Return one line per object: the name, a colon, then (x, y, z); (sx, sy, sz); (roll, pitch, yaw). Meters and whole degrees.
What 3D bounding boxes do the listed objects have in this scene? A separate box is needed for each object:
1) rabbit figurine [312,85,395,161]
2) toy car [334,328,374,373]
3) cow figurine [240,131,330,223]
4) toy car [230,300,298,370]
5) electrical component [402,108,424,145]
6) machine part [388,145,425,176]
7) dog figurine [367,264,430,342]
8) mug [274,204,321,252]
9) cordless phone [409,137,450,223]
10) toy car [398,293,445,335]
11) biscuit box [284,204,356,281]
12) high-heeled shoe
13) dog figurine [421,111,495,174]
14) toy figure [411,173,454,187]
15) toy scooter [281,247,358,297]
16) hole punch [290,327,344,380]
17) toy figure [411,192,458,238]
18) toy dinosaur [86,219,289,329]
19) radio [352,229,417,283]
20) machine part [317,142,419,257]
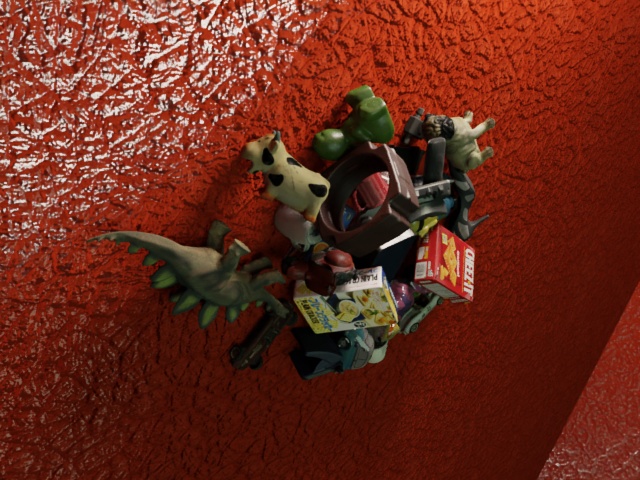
rabbit figurine: (0.065, -0.226, 1.158); (0.170, 0.121, 0.158); (-30, 139, 1)
toy car: (0.091, 0.288, 1.431); (0.109, 0.103, 0.161); (-50, 156, -65)
cow figurine: (-0.069, -0.133, 1.068); (0.195, 0.085, 0.127); (29, 94, -15)
toy car: (-0.132, 0.230, 1.279); (0.202, 0.053, 0.089); (-52, 137, -4)
electrical component: (0.236, -0.271, 1.308); (0.063, 0.021, 0.094); (18, 101, -43)
machine part: (0.202, -0.199, 1.312); (0.139, 0.039, 0.084); (9, 113, -43)
dog figurine: (0.225, 0.168, 1.489); (0.219, 0.109, 0.191); (-16, 119, -34)
mug: (-0.041, -0.022, 1.169); (0.081, 0.107, 0.109); (-12, 119, -32)
cordless phone: (0.240, -0.144, 1.267); (0.147, 0.089, 0.184); (-14, 124, -18)
toy car: (0.290, 0.194, 1.577); (0.202, 0.074, 0.056); (-43, 136, -12)
biscuit box: (-0.003, -0.004, 1.242); (0.062, 0.059, 0.202); (32, 92, -44)
high-heeled shoe: (0.372, -0.099, 1.502); (0.145, 0.086, 0.248); (-29, 116, 19)
dog figurine: (0.322, -0.232, 1.334); (0.190, 0.121, 0.172); (-16, 112, -29)
toy figure: (0.280, -0.145, 1.385); (0.154, 0.064, 0.057); (-20, 114, -28)
toy scooter: (0.018, 0.072, 1.165); (0.184, 0.135, 0.075); (-7, 117, -38)
hole punch: (-0.011, 0.273, 1.350); (0.116, 0.142, 0.092); (-12, 118, -20)
toy figure: (0.279, -0.079, 1.412); (0.180, 0.082, 0.089); (-29, 118, -17)
toy dinosaur: (-0.226, 0.068, 1.078); (0.198, 0.105, 0.470); (-50, 130, 0)
radio: (0.141, 0.045, 1.316); (0.131, 0.073, 0.229); (-25, 154, -27)
machine part: (0.091, -0.081, 1.098); (0.201, 0.201, 0.087); (-31, 142, 26)
